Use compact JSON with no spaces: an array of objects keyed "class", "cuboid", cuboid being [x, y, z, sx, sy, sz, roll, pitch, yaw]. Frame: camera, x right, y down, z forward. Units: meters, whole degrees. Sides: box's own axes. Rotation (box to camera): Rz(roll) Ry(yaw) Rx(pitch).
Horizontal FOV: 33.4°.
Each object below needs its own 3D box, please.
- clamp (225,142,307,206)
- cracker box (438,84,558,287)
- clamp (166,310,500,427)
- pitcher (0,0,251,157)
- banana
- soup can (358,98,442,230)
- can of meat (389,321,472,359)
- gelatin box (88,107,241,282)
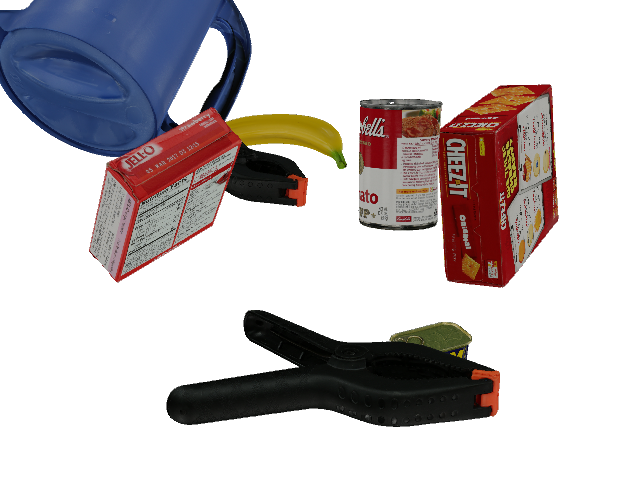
[{"class":"clamp","cuboid":[-0.090,-0.069,1.044,0.120,0.039,0.172,-26,36,-35]},{"class":"cracker box","cuboid":[0.193,-0.066,1.143,0.072,0.164,0.213,3,21,27]},{"class":"clamp","cuboid":[0.016,0.089,0.733,0.210,0.036,0.164,3,18,8]},{"class":"pitcher","cuboid":[-0.133,-0.188,0.848,0.145,0.242,0.149,6,-36,26]},{"class":"banana","cuboid":[-0.055,-0.128,1.305,0.198,0.037,0.069,7,39,17]},{"class":"soup can","cuboid":[0.066,-0.064,0.885,0.068,0.102,0.068,0,12,0]},{"class":"can of meat","cuboid":[0.134,0.158,1.329,0.101,0.084,0.058,-11,29,-27]},{"class":"gelatin box","cuboid":[-0.087,-0.025,0.589,0.073,0.030,0.089,-34,-17,-33]}]
